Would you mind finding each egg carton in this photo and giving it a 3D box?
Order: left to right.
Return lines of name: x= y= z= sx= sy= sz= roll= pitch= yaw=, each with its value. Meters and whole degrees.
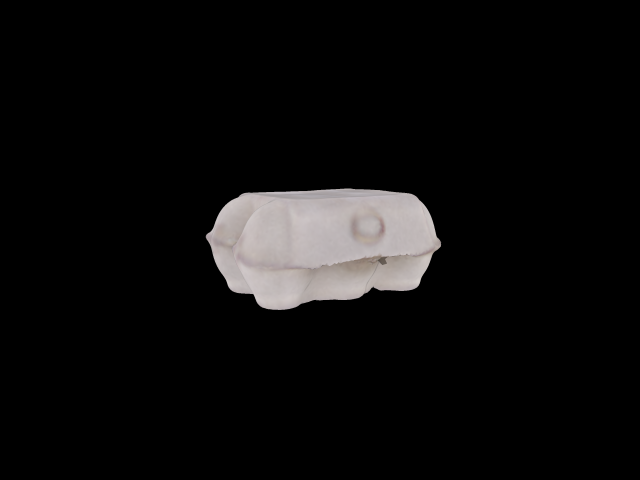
egg carton: x=0.004 y=0.001 z=0.400 sx=0.151 sy=0.069 sz=0.107 roll=-5 pitch=10 yaw=-32
